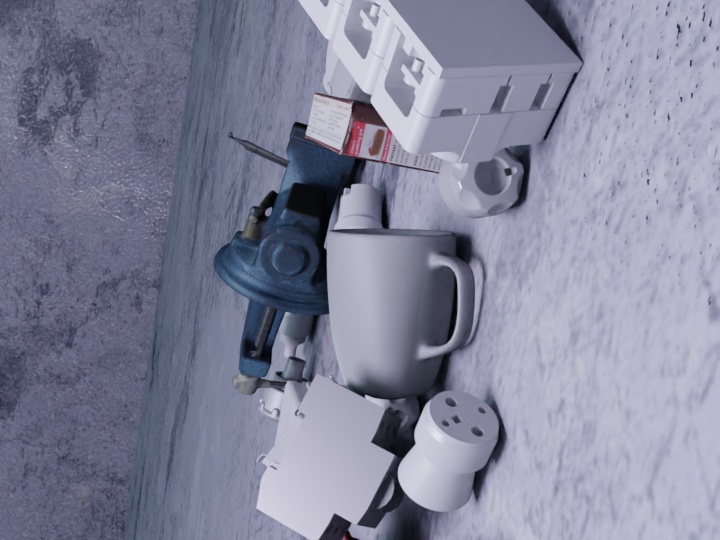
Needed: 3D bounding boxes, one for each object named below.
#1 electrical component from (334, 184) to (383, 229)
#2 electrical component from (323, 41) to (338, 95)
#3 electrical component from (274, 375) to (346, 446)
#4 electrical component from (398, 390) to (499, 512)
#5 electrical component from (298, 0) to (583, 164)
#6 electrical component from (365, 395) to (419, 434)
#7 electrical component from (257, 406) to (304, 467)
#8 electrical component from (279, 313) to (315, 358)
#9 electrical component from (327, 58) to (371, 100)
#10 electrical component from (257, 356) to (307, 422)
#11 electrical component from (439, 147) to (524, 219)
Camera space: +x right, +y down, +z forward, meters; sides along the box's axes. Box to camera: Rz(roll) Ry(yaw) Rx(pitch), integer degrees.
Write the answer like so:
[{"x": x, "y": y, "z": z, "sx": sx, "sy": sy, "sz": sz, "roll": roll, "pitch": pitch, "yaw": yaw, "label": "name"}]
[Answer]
[{"x": 0.000, "y": -0.041, "z": 0.866, "sx": 0.040, "sy": 0.040, "sz": 0.046, "roll": 119, "pitch": 159, "yaw": -54, "label": "electrical component"}, {"x": -0.010, "y": -0.175, "z": 0.951, "sx": 0.079, "sy": 0.043, "sz": 0.077, "roll": 126, "pitch": 148, "yaw": -60, "label": "electrical component"}, {"x": -0.029, "y": 0.131, "z": 0.847, "sx": 0.061, "sy": 0.062, "sz": 0.096, "roll": -127, "pitch": 46, "yaw": -68, "label": "electrical component"}, {"x": 0.050, "y": 0.102, "z": 0.607, "sx": 0.045, "sy": 0.045, "sz": 0.055, "roll": -102, "pitch": 25, "yaw": -51, "label": "electrical component"}, {"x": 0.037, "y": -0.131, "z": 0.596, "sx": 0.150, "sy": 0.089, "sz": 0.061, "roll": 59, "pitch": 144, "yaw": 35, "label": "electrical component"}, {"x": 0.020, "y": 0.085, "z": 0.742, "sx": 0.061, "sy": 0.035, "sz": 0.035, "roll": -106, "pitch": 27, "yaw": -61, "label": "electrical component"}, {"x": -0.026, "y": 0.132, "z": 0.742, "sx": 0.078, "sy": 0.063, "sz": 0.121, "roll": -53, "pitch": -8, "yaw": -5, "label": "electrical component"}, {"x": -0.065, "y": 0.058, "z": 1.059, "sx": 0.035, "sy": 0.035, "sz": 0.061, "roll": -115, "pitch": 33, "yaw": -63, "label": "electrical component"}, {"x": 0.018, "y": -0.149, "z": 0.808, "sx": 0.096, "sy": 0.061, "sz": 0.061, "roll": 115, "pitch": 157, "yaw": -48, "label": "electrical component"}, {"x": -0.069, "y": 0.115, "z": 1.034, "sx": 0.048, "sy": 0.048, "sz": 0.062, "roll": -140, "pitch": 66, "yaw": -72, "label": "electrical component"}, {"x": 0.066, "y": -0.051, "z": 0.624, "sx": 0.062, "sy": 0.043, "sz": 0.043, "roll": 173, "pitch": 103, "yaw": -75, "label": "electrical component"}]
